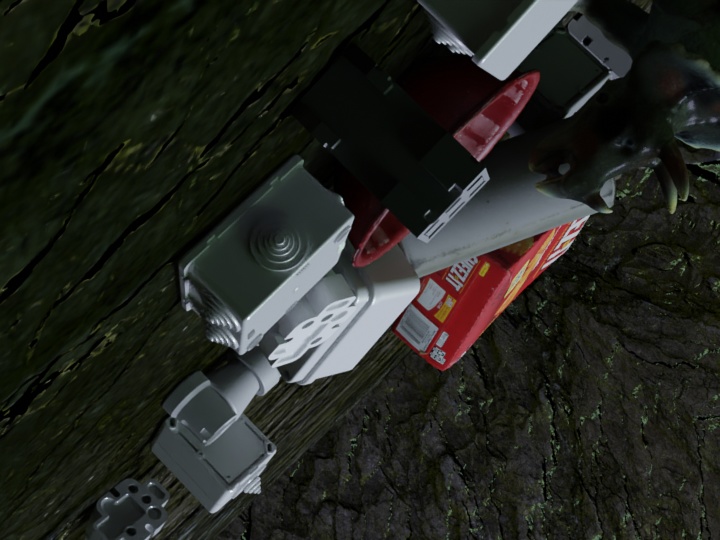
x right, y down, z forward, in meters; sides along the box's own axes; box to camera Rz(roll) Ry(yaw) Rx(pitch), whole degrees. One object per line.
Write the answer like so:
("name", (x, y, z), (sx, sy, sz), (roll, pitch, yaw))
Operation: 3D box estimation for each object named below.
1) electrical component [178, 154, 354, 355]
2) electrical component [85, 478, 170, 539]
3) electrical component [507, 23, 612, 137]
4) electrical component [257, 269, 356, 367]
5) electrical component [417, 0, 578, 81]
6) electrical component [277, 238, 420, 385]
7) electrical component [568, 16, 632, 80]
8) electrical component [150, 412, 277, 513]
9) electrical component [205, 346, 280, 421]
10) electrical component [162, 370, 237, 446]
("electrical component", (-0.052, -0.005, 0.596), (0.100, 0.048, 0.099), (-45, 173, -18))
("electrical component", (-0.211, 0.228, 0.959), (0.078, 0.058, 0.057), (-37, 166, -48))
("electrical component", (0.144, -0.141, 0.866), (0.096, 0.062, 0.061), (-40, 171, -34))
("electrical component", (-0.044, 0.017, 0.682), (0.058, 0.057, 0.078), (-15, 155, -45))
("electrical component", (0.079, -0.147, 0.542), (0.099, 0.048, 0.100), (-47, 172, 14))
("electrical component", (-0.022, 0.018, 0.745), (0.057, 0.078, 0.113), (-10, 149, -43))
("electrical component", (0.229, -0.194, 0.935), (0.050, 0.089, 0.056), (-47, 172, 10))
("electrical component", (-0.121, 0.156, 0.906), (0.062, 0.096, 0.061), (-39, 170, -40))
("electrical component", (-0.097, 0.089, 0.873), (0.055, 0.045, 0.045), (-41, 172, -28))
("electrical component", (-0.122, 0.107, 0.827), (0.040, 0.046, 0.040), (-44, 172, -8))
